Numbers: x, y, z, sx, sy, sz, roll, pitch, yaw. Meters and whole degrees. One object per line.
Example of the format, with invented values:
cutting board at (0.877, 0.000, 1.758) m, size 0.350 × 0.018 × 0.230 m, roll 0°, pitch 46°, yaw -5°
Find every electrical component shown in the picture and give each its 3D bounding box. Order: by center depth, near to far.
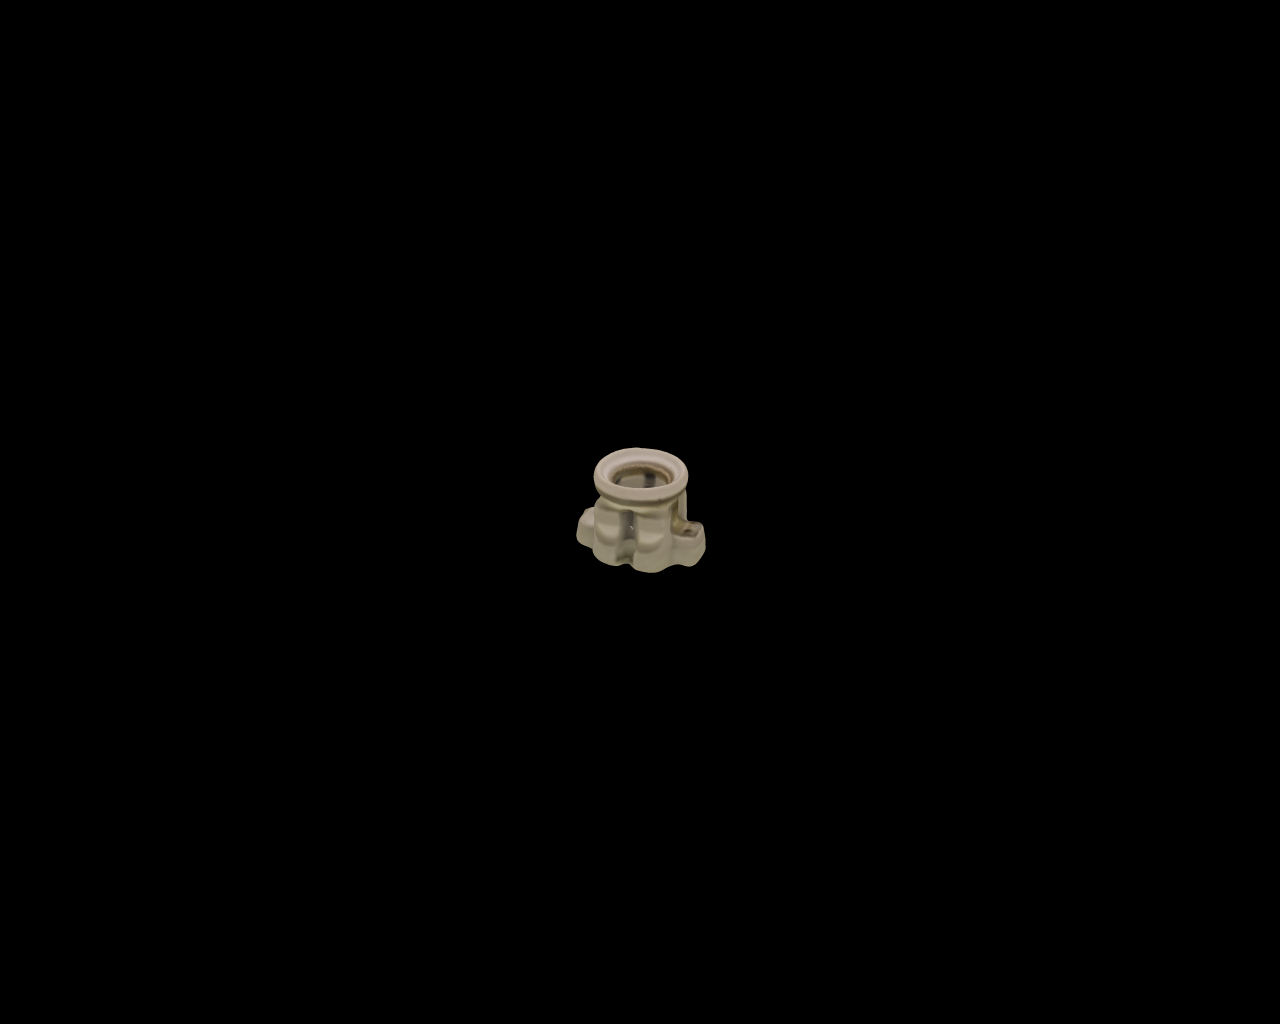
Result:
electrical component at (0.001, -0.003, 0.650) m, size 0.078 × 0.056 × 0.058 m, roll 11°, pitch 32°, yaw 18°
